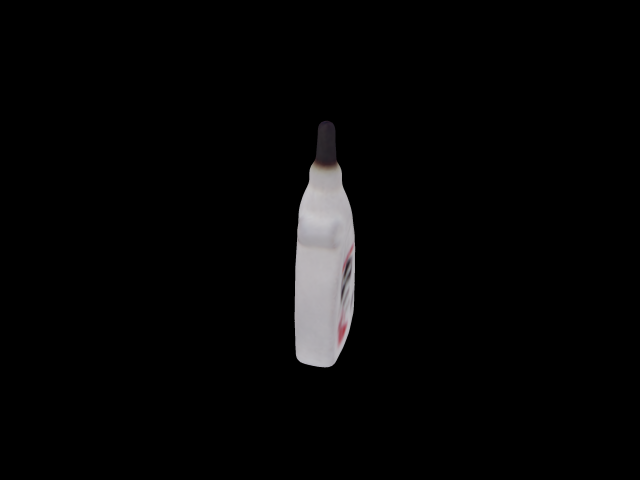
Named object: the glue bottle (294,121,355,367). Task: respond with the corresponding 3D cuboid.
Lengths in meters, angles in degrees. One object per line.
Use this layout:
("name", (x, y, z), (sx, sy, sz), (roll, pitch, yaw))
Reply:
("glue bottle", (0.004, 0.001, 0.400), (0.037, 0.173, 0.078), (6, 32, 10))
